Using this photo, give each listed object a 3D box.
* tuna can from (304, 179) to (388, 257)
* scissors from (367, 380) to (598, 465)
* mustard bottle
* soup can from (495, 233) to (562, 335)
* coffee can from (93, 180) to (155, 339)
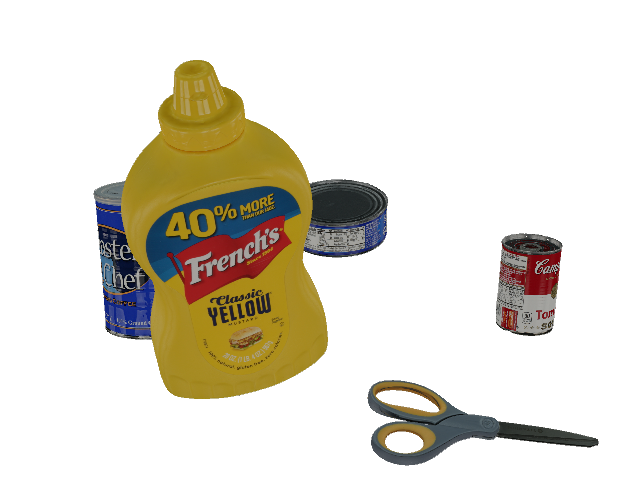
[{"bbox_3d":[0.015,-0.019,0.913,0.086,0.034,0.086,-2,28,1],"label":"tuna can"},{"bbox_3d":[0.131,0.173,0.918,0.202,0.016,0.096,17,42,15],"label":"scissors"},{"bbox_3d":[-0.051,-0.005,0.549,0.096,0.191,0.058,-13,39,-9],"label":"mustard bottle"},{"bbox_3d":[0.238,0.051,1.226,0.068,0.102,0.068,2,18,-1],"label":"soup can"},{"bbox_3d":[-0.169,0.016,1.066,0.103,0.140,0.103,-2,14,0],"label":"coffee can"}]
